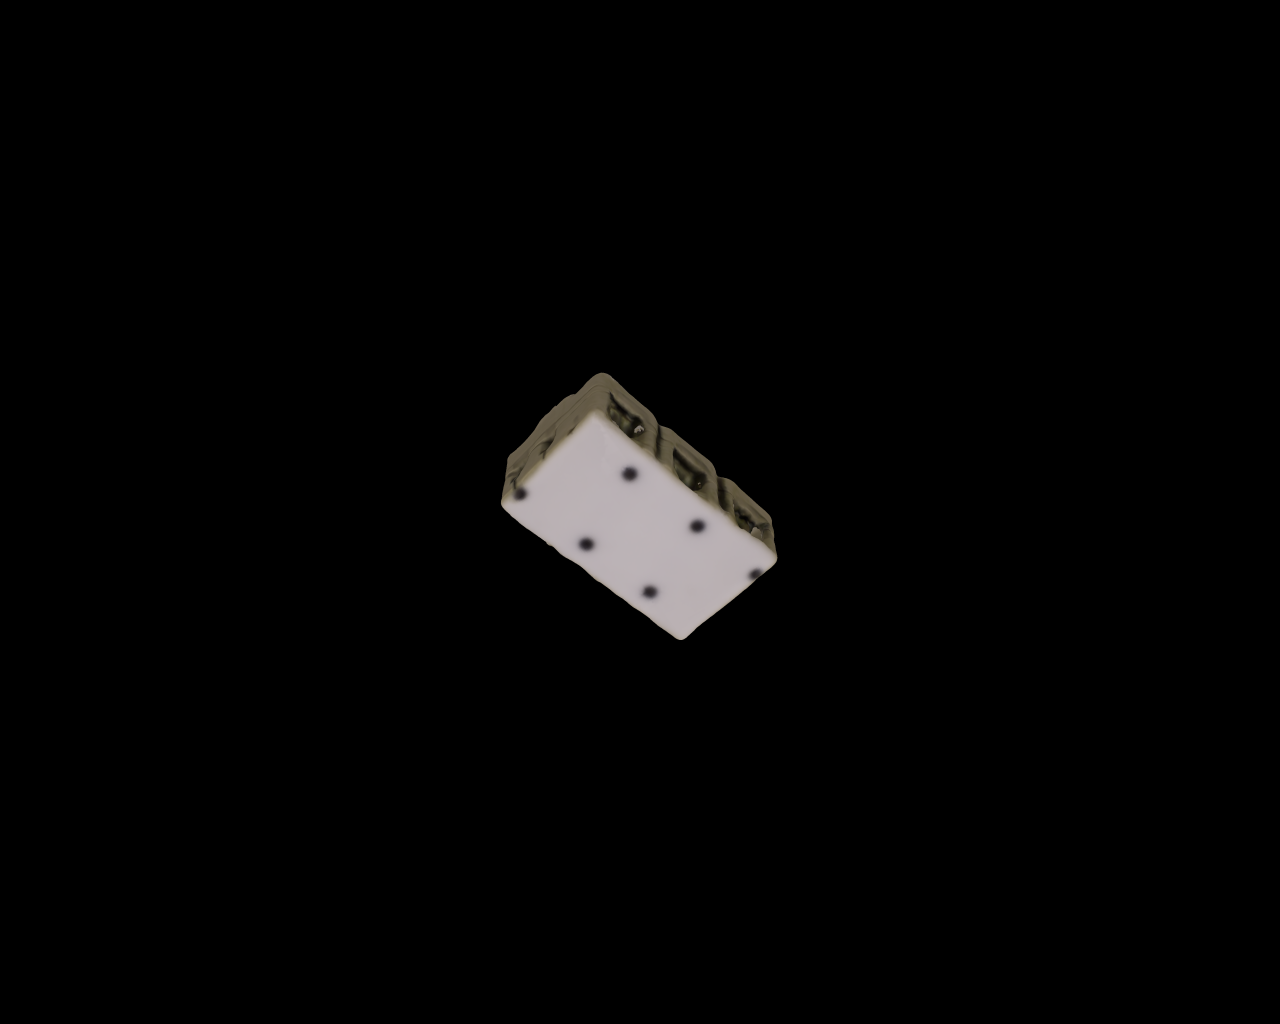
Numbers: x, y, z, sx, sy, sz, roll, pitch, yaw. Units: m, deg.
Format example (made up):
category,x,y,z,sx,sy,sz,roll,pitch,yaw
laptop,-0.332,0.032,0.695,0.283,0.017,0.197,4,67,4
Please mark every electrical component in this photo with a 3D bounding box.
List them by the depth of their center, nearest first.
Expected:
category,x,y,z,sx,sy,sz,roll,pitch,yaw
electrical component,0.001,-0.003,0.650,0.150,0.089,0.062,39,24,-22
